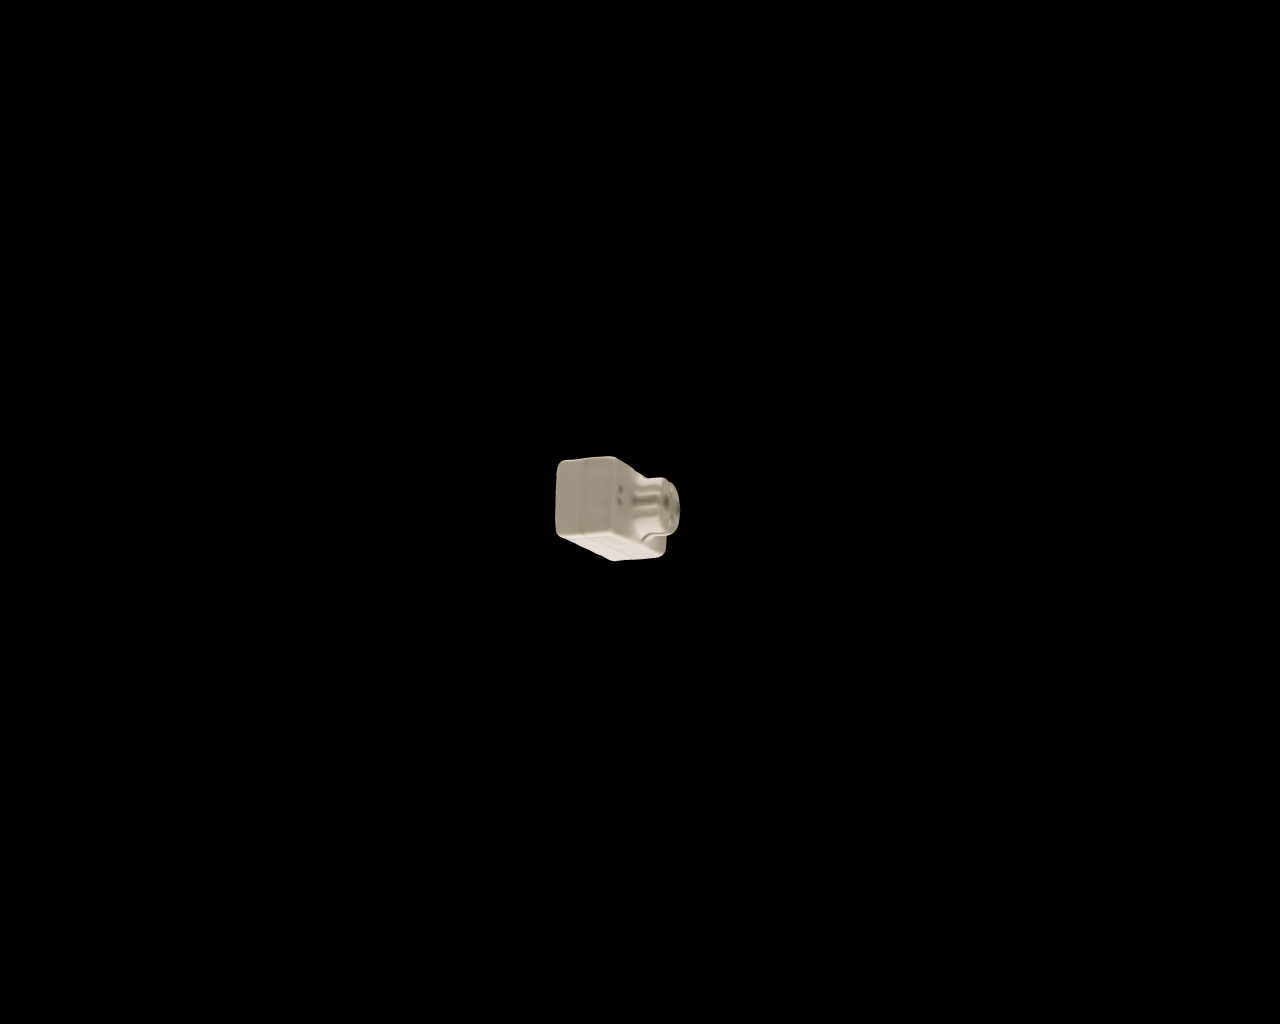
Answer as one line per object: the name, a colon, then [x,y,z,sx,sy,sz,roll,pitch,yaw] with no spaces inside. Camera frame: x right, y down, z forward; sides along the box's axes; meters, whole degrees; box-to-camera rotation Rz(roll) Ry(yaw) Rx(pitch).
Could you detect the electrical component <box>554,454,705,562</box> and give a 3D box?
electrical component: [0.001,-0.003,0.650,0.076,0.047,0.083,-6,-15,23]
